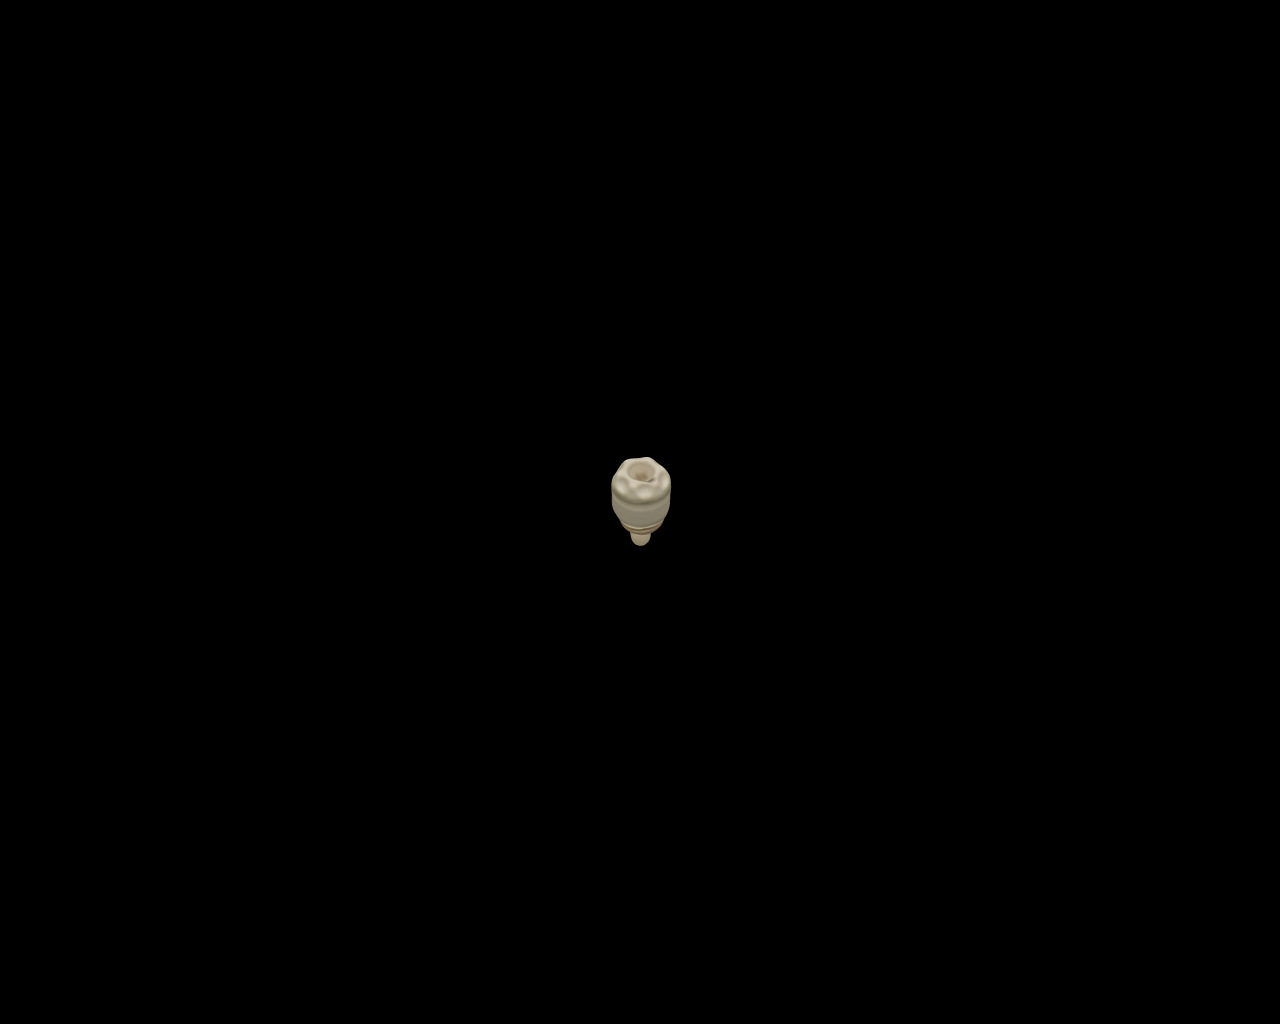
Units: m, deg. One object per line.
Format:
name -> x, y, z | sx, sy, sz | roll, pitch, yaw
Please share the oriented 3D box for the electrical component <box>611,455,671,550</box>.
electrical component -> 0.001, -0.003, 0.650 | 0.035, 0.061, 0.035 | 0, 43, 0
